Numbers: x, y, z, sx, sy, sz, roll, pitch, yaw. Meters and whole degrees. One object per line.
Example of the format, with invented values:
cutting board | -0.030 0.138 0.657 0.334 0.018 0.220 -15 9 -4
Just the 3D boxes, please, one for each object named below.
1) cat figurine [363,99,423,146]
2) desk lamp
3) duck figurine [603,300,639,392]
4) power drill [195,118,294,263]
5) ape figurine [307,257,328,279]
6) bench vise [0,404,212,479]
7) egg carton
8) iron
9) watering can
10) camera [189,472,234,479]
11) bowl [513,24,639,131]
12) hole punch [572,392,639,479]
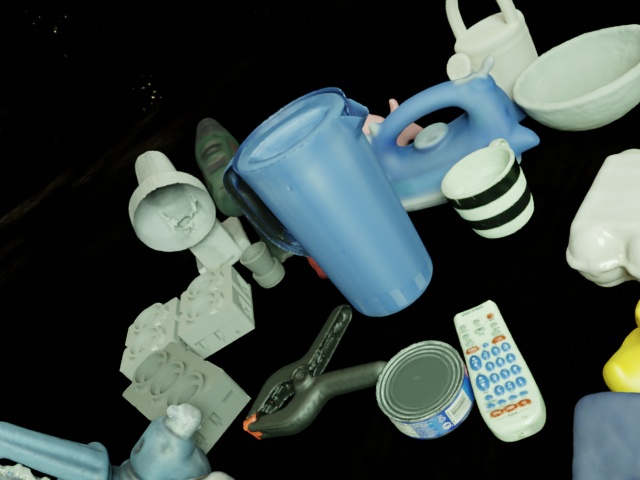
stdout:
cat figurine | 0.095 -0.160 0.867 0.067 0.118 0.128 0 45 46
desk lamp | -0.214 -0.038 0.917 0.118 0.214 0.202 -36 29 -1
duck figurine | 0.248 0.069 0.405 0.104 0.086 0.077 -31 30 9
power drill | -0.112 -0.071 0.862 0.075 0.209 0.229 -34 29 3
ape figurine | 0.007 0.003 0.750 0.078 0.092 0.075 -49 32 -22
bench vise | -0.223 0.216 0.549 0.208 0.220 0.121 -49 32 -21
egg carton | 0.291 -0.022 0.508 0.107 0.070 0.150 3 47 48
iron | 0.141 -0.131 0.752 0.257 0.142 0.118 -22 32 24
watering can | 0.239 -0.274 0.802 0.100 0.194 0.173 -15 36 33
camera | -0.129 0.281 0.478 0.136 0.101 0.143 -26 31 17
bowl | 0.329 -0.184 0.700 0.167 0.075 0.167 -26 31 17
hole punch | 0.204 0.150 0.328 0.108 0.091 0.101 -7 40 41
